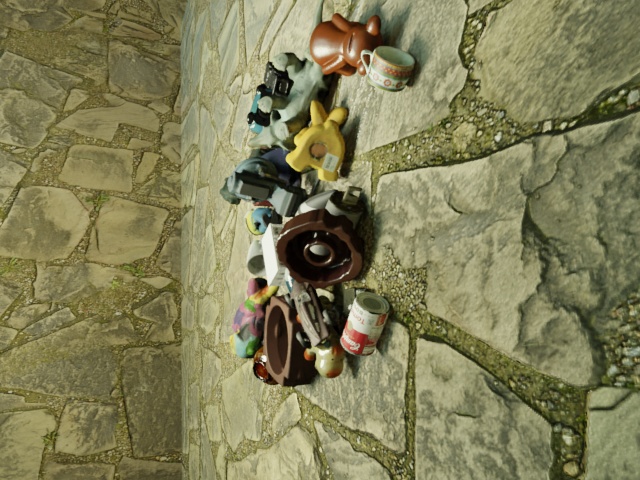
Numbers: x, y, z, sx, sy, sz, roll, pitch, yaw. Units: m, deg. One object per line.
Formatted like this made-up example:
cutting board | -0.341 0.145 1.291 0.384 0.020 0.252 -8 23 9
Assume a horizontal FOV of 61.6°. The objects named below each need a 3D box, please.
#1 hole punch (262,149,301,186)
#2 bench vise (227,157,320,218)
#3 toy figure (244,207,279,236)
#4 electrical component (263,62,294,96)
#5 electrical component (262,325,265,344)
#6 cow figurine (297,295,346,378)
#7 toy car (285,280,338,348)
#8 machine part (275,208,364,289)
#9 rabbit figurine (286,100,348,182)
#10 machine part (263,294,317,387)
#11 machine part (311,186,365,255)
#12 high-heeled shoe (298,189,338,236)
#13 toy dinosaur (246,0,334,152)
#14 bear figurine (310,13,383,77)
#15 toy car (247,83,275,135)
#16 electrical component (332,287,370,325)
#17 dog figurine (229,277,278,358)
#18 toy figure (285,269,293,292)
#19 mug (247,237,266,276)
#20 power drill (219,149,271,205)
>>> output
hole punch | -0.110 -0.190 1.473 0.116 0.092 0.142 -32 55 58
bench vise | -0.128 -0.148 1.353 0.241 0.224 0.128 -120 35 -57
toy figure | -0.177 -0.055 1.623 0.180 0.082 0.089 8 93 64
electrical component | -0.082 -0.415 1.391 0.134 0.115 0.058 61 140 48
electrical component | -0.126 0.262 1.510 0.075 0.048 0.119 -124 41 -52
cow figurine | 0.013 0.206 1.154 0.127 0.085 0.195 113 154 -43
toy car | -0.023 0.142 1.126 0.089 0.053 0.202 -38 31 10
machine part | 0.001 0.018 1.079 0.056 0.179 0.179 -78 8 -51
rabbit figurine | -0.006 -0.227 1.206 0.173 0.122 0.162 -97 20 -72
machine part | -0.070 0.246 1.335 0.201 0.087 0.201 -165 80 -66
machine part | 0.031 -0.016 1.133 0.079 0.079 0.243 -110 31 -42
high-heeled shoe | -0.003 -0.004 1.216 0.248 0.086 0.145 128 134 -59
toy dinosaur | -0.035 -0.354 1.261 0.131 0.192 0.404 37 112 13
bear figurine | 0.072 -0.384 1.066 0.196 0.132 0.120 24 112 46
toy car | -0.153 -0.370 1.575 0.103 0.109 0.161 125 153 -79
electrical component | 0.063 0.134 1.084 0.102 0.045 0.078 174 96 -67
dog figurine | -0.191 0.217 1.585 0.192 0.108 0.219 -98 25 -57
toy figure | -0.064 0.062 1.377 0.057 0.064 0.154 53 -155 -66
mug | -0.183 0.038 1.627 0.107 0.081 0.109 -109 25 -58
power drill | -0.208 -0.211 1.615 0.207 0.086 0.232 -35 29 34
